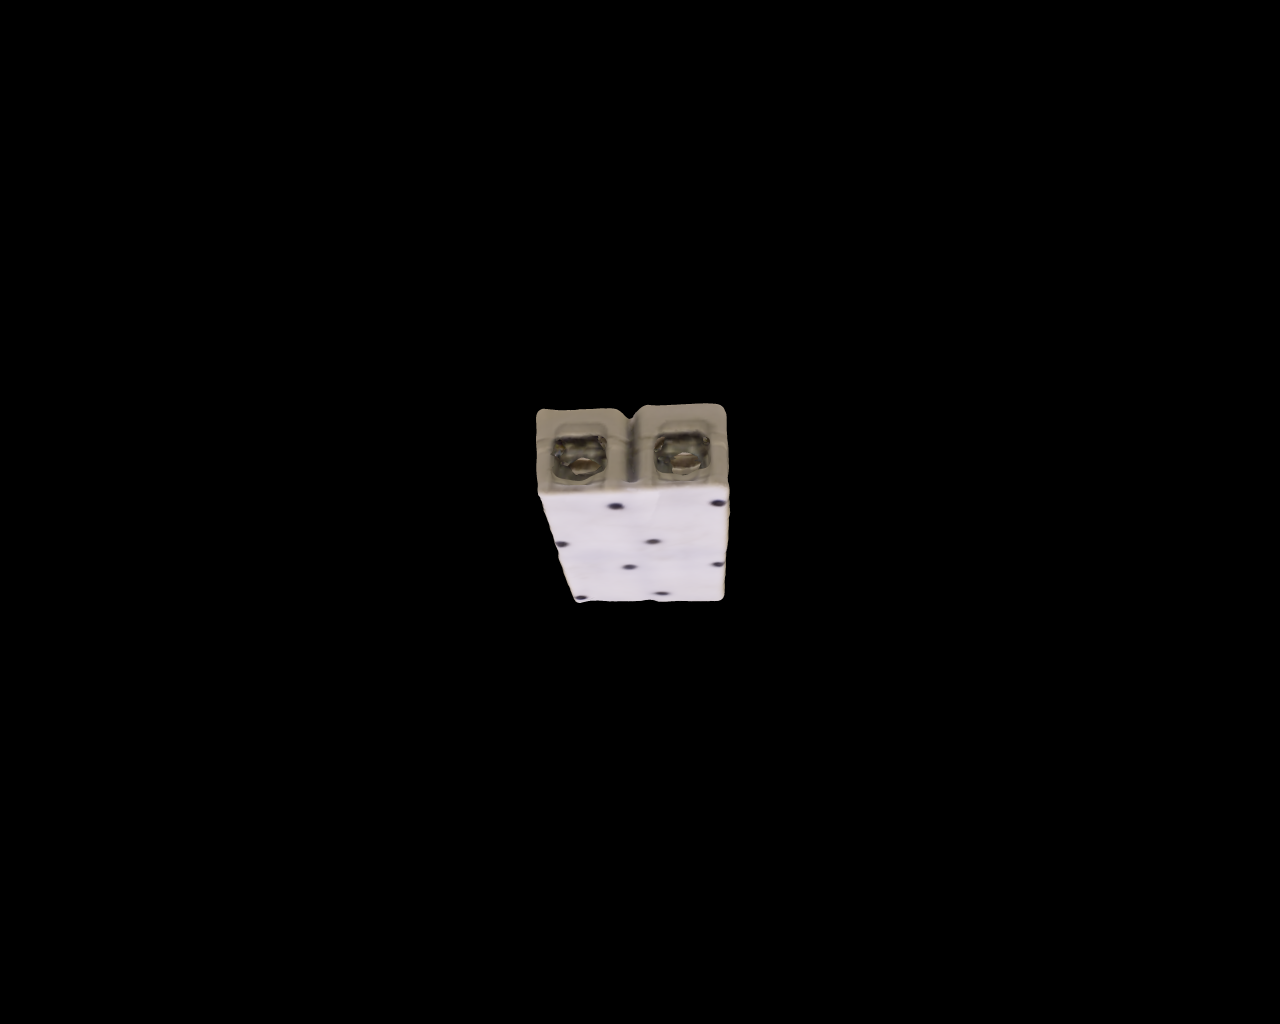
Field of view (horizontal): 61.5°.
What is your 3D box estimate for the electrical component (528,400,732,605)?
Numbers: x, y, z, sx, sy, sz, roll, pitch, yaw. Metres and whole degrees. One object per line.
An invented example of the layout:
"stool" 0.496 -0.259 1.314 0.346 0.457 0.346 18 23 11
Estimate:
"electrical component" 0.001 -0.003 0.650 0.105 0.060 0.186 -1 -23 3
